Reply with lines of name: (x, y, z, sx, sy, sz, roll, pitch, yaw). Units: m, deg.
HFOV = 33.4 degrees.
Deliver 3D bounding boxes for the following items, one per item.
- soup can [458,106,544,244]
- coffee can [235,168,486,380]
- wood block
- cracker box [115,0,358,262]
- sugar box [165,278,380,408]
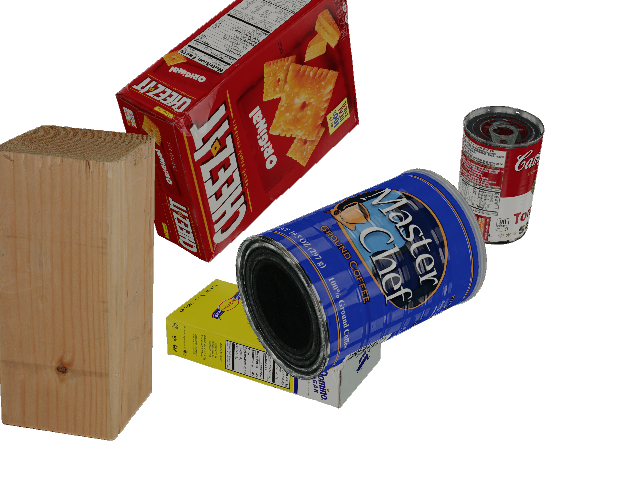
soup can: (0.153, -0.056, 0.925, 0.068, 0.102, 0.068, 1, 35, -1)
coffee can: (0.028, 0.021, 0.730, 0.140, 0.103, 0.103, -23, 12, -30)
wood block: (-0.177, 0.028, 0.778, 0.091, 0.206, 0.090, 7, 18, 9)
cracker box: (-0.059, -0.110, 0.907, 0.072, 0.164, 0.213, 27, 57, 28)
sugar box: (-0.042, 0.089, 0.964, 0.176, 0.048, 0.093, 11, 27, 23)
